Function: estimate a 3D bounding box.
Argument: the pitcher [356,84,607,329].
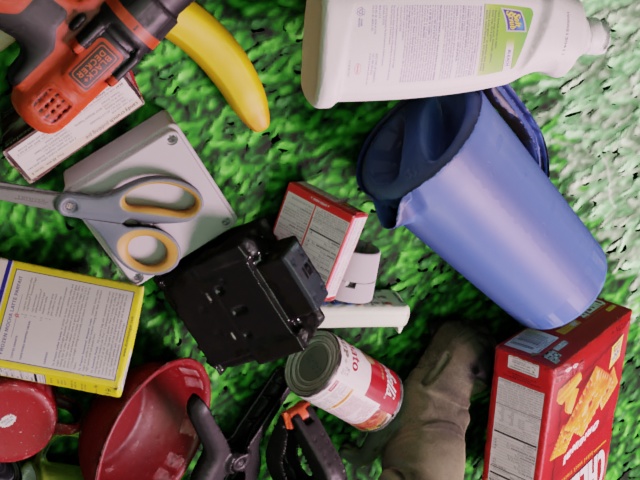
[{"bbox_3d":[0.160,-0.033,0.970,0.149,0.145,0.242,-38,123,16],"label":"pitcher"}]

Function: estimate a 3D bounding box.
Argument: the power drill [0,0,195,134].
[{"bbox_3d":[-0.186,-0.188,0.725,0.184,0.057,0.187,-43,119,5],"label":"power drill"}]

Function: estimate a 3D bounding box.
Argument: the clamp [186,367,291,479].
[{"bbox_3d":[-0.093,0.202,1.025,0.120,0.039,0.171,2,113,-40],"label":"clamp"}]

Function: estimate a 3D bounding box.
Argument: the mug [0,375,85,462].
[{"bbox_3d":[-0.263,0.145,0.940,0.117,0.081,0.093,25,104,-25],"label":"mug"}]

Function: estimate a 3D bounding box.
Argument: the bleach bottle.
[{"bbox_3d":[0.114,-0.158,0.863,0.250,0.068,0.103,-2,115,-14],"label":"bleach bottle"}]

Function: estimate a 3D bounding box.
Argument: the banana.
[{"bbox_3d":[-0.111,-0.160,0.870,0.197,0.037,0.069,27,89,-31],"label":"banana"}]

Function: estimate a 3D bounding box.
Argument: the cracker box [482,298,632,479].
[{"bbox_3d":[0.236,0.180,1.069,0.163,0.072,0.214,-24,123,-45],"label":"cracker box"}]

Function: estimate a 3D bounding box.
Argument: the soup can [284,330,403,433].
[{"bbox_3d":[0.023,0.135,1.016,0.068,0.069,0.102,-48,131,8],"label":"soup can"}]

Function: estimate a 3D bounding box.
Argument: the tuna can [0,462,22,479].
[{"bbox_3d":[-0.306,0.199,0.949,0.034,0.086,0.086,-40,118,2],"label":"tuna can"}]

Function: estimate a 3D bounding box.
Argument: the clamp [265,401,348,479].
[{"bbox_3d":[-0.016,0.253,1.043,0.036,0.165,0.210,-28,112,-42],"label":"clamp"}]

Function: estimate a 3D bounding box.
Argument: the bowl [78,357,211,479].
[{"bbox_3d":[-0.168,0.173,0.969,0.161,0.055,0.162,-44,146,-42],"label":"bowl"}]

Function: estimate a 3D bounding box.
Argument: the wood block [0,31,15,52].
[{"bbox_3d":[-0.189,-0.245,0.784,0.206,0.091,0.090,-39,119,3],"label":"wood block"}]

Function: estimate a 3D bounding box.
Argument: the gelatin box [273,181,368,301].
[{"bbox_3d":[-0.006,0.001,0.958,0.030,0.073,0.089,-10,124,-58],"label":"gelatin box"}]

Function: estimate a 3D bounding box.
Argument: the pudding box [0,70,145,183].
[{"bbox_3d":[-0.197,-0.104,0.844,0.113,0.090,0.039,-37,119,2],"label":"pudding box"}]

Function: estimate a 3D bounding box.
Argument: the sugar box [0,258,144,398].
[{"bbox_3d":[-0.243,0.069,0.890,0.176,0.048,0.093,12,68,-4],"label":"sugar box"}]

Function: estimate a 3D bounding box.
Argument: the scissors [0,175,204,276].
[{"bbox_3d":[-0.194,-0.012,0.862,0.201,0.016,0.096,-4,114,-14],"label":"scissors"}]
